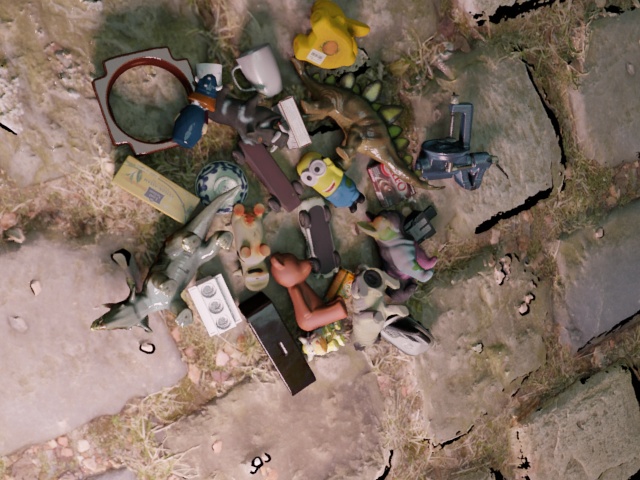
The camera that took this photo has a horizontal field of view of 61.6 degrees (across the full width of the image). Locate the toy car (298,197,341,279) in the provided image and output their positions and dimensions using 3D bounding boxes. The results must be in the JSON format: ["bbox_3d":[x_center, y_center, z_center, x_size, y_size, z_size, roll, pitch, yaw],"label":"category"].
[{"bbox_3d":[-0.003,-0.004,1.293,0.073,0.056,0.201,-17,103,-22],"label":"toy car"}]

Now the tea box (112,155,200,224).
[{"bbox_3d":[-0.347,-0.106,1.139,0.169,0.098,0.068,32,85,-18],"label":"tea box"}]

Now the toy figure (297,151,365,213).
[{"bbox_3d":[0.023,-0.136,1.272,0.180,0.089,0.082,33,89,-28],"label":"toy figure"}]

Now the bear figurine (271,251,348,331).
[{"bbox_3d":[-0.030,0.103,1.241,0.132,0.120,0.195,-22,88,1],"label":"bear figurine"}]

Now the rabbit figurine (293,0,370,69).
[{"bbox_3d":[0.029,-0.473,1.200,0.162,0.121,0.173,9,51,-21],"label":"rabbit figurine"}]

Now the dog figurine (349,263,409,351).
[{"bbox_3d":[0.108,0.166,1.316,0.121,0.190,0.172,0,61,-25],"label":"dog figurine"}]

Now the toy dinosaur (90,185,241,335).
[{"bbox_3d":[-0.310,0.052,1.150,0.131,0.192,0.405,49,61,-37],"label":"toy dinosaur"}]

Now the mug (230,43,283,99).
[{"bbox_3d":[-0.136,-0.364,1.190,0.109,0.081,0.107,-36,116,-16],"label":"mug"}]

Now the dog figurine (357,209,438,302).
[{"bbox_3d":[0.173,0.028,1.329,0.219,0.108,0.191,41,126,3],"label":"dog figurine"}]

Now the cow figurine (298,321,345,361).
[{"bbox_3d":[-0.007,0.237,1.260,0.098,0.167,0.068,-21,83,17],"label":"cow figurine"}]

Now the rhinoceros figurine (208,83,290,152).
[{"bbox_3d":[-0.154,-0.262,1.172,0.190,0.073,0.112,24,70,-6],"label":"rhinoceros figurine"}]

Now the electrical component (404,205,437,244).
[{"bbox_3d":[0.261,-0.039,1.383,0.119,0.048,0.074,-36,107,-10],"label":"electrical component"}]

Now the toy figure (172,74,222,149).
[{"bbox_3d":[-0.249,-0.262,1.086,0.064,0.058,0.154,27,82,-28],"label":"toy figure"}]

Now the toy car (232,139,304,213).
[{"bbox_3d":[-0.118,-0.153,1.236,0.089,0.053,0.202,-41,104,-21],"label":"toy car"}]

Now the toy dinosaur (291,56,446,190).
[{"bbox_3d":[0.105,-0.258,1.259,0.198,0.105,0.471,-43,101,-11],"label":"toy dinosaur"}]

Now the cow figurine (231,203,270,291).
[{"bbox_3d":[-0.159,0.021,1.219,0.085,0.127,0.195,-9,85,-17],"label":"cow figurine"}]

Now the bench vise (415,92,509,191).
[{"bbox_3d":[0.350,-0.240,1.338,0.224,0.129,0.240,-1,117,1],"label":"bench vise"}]

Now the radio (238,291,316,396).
[{"bbox_3d":[-0.103,0.235,1.247,0.073,0.131,0.229,-30,106,-13],"label":"radio"}]

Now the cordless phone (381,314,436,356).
[{"bbox_3d":[0.241,0.241,1.338,0.146,0.184,0.089,40,79,-19],"label":"cordless phone"}]

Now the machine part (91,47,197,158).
[{"bbox_3d":[-0.353,-0.286,1.122,0.201,0.087,0.200,-20,103,-17],"label":"machine part"}]
